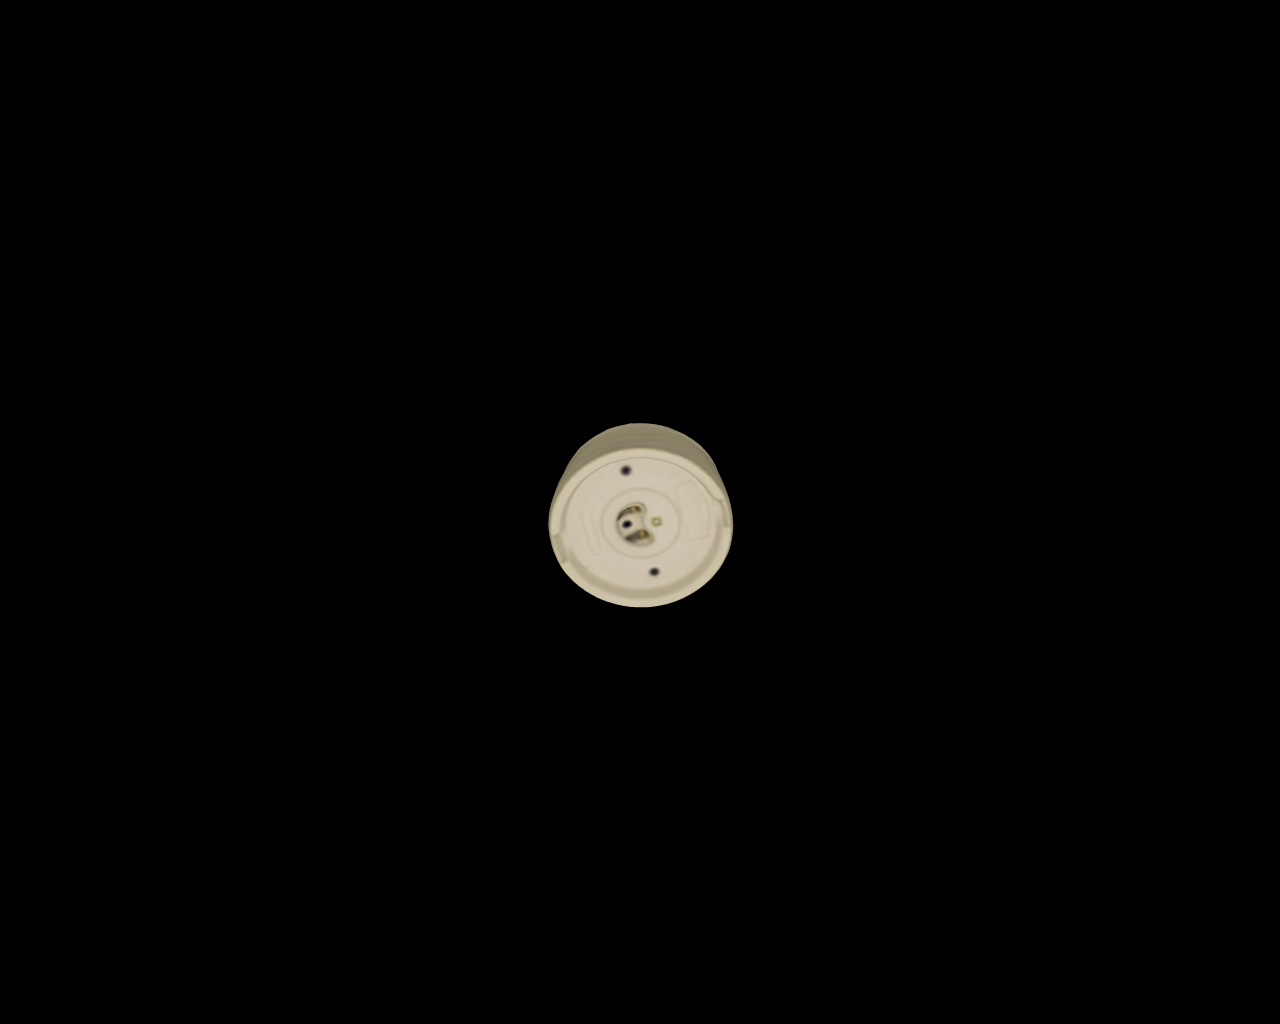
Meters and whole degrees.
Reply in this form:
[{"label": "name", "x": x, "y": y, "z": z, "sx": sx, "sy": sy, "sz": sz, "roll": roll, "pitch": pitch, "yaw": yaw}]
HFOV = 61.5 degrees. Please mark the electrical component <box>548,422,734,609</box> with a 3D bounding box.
[{"label": "electrical component", "x": 0.001, "y": -0.003, "z": 0.650, "sx": 0.108, "sy": 0.108, "sz": 0.060, "roll": 0, "pitch": 28, "yaw": 0}]
